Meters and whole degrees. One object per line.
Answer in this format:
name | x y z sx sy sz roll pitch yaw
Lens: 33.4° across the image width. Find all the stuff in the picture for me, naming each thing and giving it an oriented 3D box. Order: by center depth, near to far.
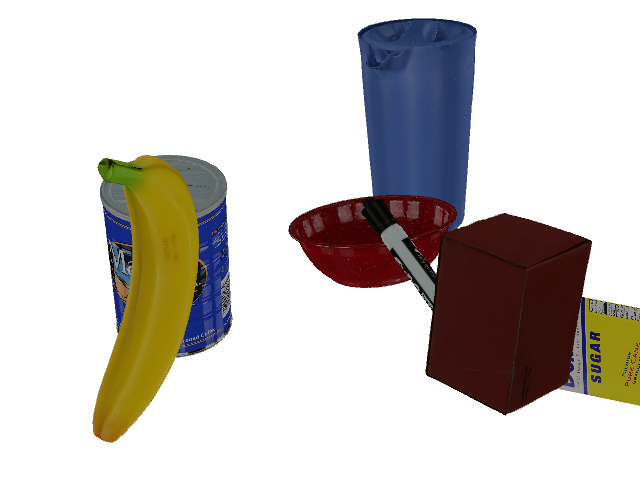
foam brick | 0.088 0.033 0.509 0.052 0.078 0.051 -17 30 -41
banana | -0.099 0.026 0.595 0.069 0.198 0.037 -23 45 -36
marker | 0.068 0.018 0.769 0.020 0.121 0.020 -32 -15 -10
coffee can | -0.128 0.013 0.903 0.103 0.140 0.103 0 33 0
bowl | 0.052 0.004 1.021 0.162 0.055 0.162 -7 17 2
sugar box | 0.300 0.113 1.066 0.176 0.093 0.048 9 22 8
pitcher | 0.121 -0.134 1.249 0.149 0.243 0.145 -5 25 -4
